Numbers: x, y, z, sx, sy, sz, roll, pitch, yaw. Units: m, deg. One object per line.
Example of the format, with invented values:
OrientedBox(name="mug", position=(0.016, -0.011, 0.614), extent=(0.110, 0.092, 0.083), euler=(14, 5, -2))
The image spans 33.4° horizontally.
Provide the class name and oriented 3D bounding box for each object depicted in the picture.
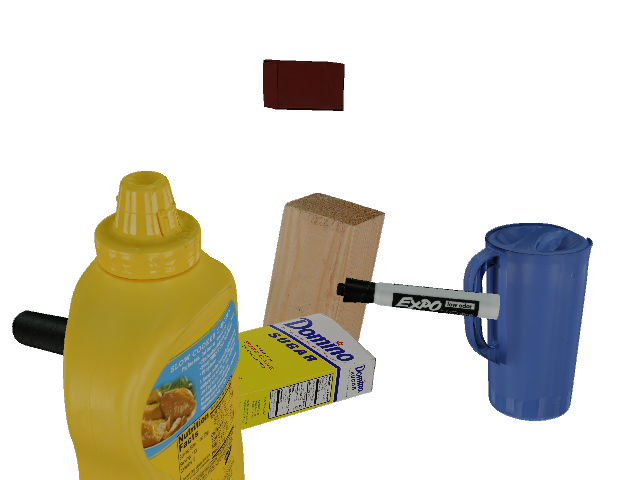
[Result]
OrientedBox(name="mustard bottle", position=(-0.068, 0.062, 0.446), extent=(0.058, 0.192, 0.096), euler=(13, 30, 21))
OrientedBox(name="sugar box", position=(-0.047, 0.118, 0.963), extent=(0.175, 0.048, 0.093), euler=(-15, 33, -30))
OrientedBox(name="pitcher", position=(0.267, 0.107, 1.380), extent=(0.149, 0.243, 0.144), euler=(5, 18, 16))
OrientedBox(name="wood block", position=(-0.002, 0.060, 1.218), extent=(0.090, 0.206, 0.090), euler=(18, 19, 22))
OrientedBox(name="clamp", position=(-0.117, 0.072, 0.747), extent=(0.164, 0.036, 0.210), euler=(-10, 15, -24))
OrientedBox(name="marker", position=(0.072, 0.043, 0.796), extent=(0.121, 0.020, 0.020), euler=(6, 0, 3))
OrientedBox(name="foam brick", position=(-0.018, -0.167, 1.147), extent=(0.078, 0.051, 0.053), euler=(-1, 12, -19))
